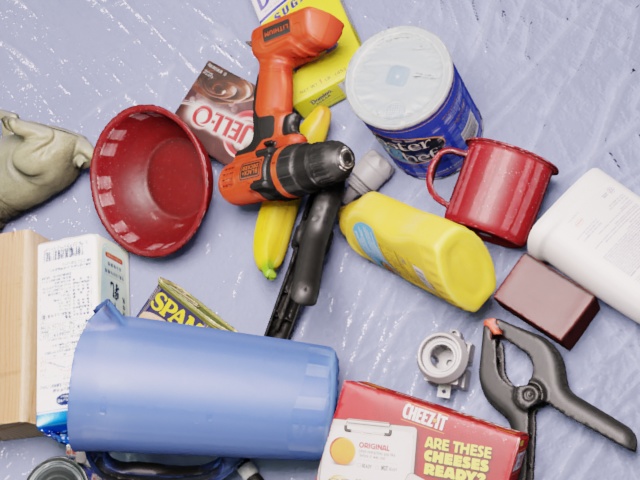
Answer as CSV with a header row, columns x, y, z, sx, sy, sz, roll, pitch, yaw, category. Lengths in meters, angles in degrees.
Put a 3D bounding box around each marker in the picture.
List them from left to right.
x,y,z,sx,sy,sz,roll,pitch,yaw,category
-0.084,0.210,1.060,0.020,0.020,0.121,-41,64,5,marker

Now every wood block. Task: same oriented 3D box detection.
x,y,z,sx,sy,sz,roll,pitch,yaw,category
-0.330,0.104,1.150,0.091,0.090,0.206,-10,70,17,wood block

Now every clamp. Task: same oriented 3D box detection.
x,y,z,sx,sy,sz,roll,pitch,yaw,category
-0.007,0.001,1.039,0.036,0.165,0.210,19,70,-7,clamp
0.204,0.142,0.958,0.120,0.039,0.171,-23,70,14,clamp

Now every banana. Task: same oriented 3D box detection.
x,y,z,sx,sy,sz,roll,pitch,yaw,category
-0.031,-0.043,1.099,0.070,0.037,0.197,-12,58,55,banana

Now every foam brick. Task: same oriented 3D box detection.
x,y,z,sx,sy,sz,roll,pitch,yaw,category
0.208,0.057,0.977,0.078,0.053,0.051,34,88,27,foam brick

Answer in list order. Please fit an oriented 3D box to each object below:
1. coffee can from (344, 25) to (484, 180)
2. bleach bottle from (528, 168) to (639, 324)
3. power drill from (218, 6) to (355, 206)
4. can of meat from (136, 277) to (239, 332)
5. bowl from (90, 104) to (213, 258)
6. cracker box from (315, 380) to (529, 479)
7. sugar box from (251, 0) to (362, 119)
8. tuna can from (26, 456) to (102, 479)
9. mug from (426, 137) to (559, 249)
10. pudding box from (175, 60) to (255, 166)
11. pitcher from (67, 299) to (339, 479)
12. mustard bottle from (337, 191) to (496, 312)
x,y,z,sx,sy,sz,roll,pitch,yaw,category
0.094,-0.129,1.031,0.103,0.140,0.103,-6,71,19,coffee can
0.309,0.046,0.933,0.102,0.068,0.251,-44,65,-9,bleach bottle
-0.025,-0.130,1.047,0.185,0.057,0.187,-8,68,48,power drill
-0.147,0.101,1.099,0.102,0.057,0.084,35,90,27,can of meat
-0.169,-0.064,1.142,0.162,0.055,0.162,5,99,31,bowl
0.075,0.248,0.938,0.164,0.072,0.214,16,88,20,cracker box
-0.012,-0.229,1.157,0.093,0.048,0.176,-27,67,12,sugar box
-0.265,0.267,1.103,0.086,0.033,0.086,-6,71,19,tuna can
0.156,-0.046,1.004,0.117,0.093,0.081,21,86,-3,mug
-0.098,-0.131,1.162,0.114,0.039,0.090,32,87,27,pudding box
-0.109,0.152,1.001,0.243,0.149,0.145,6,64,-1,pitcher
0.078,0.000,1.014,0.058,0.096,0.192,-48,37,-12,mustard bottle
